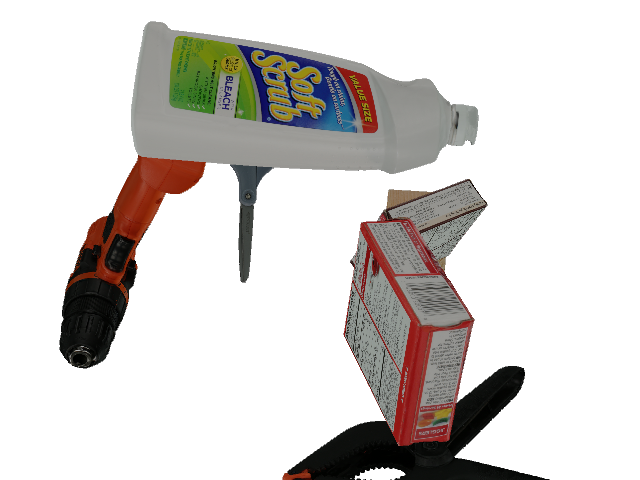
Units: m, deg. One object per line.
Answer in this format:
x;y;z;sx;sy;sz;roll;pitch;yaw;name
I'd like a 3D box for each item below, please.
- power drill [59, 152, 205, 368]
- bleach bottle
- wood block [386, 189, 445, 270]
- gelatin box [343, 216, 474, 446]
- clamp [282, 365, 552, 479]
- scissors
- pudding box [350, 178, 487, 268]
-0.156;-0.008;0.872;0.057;0.188;0.184;24;30;-18;power drill
-0.009;-0.102;0.796;0.251;0.102;0.068;4;-27;-1;bleach bottle
0.140;0.004;1.604;0.091;0.090;0.206;4;25;4;wood block
0.041;0.042;0.517;0.030;0.073;0.089;-4;34;-16;gelatin box
0.077;0.147;0.731;0.210;0.036;0.164;-5;28;-5;clamp
-0.065;-0.059;1.202;0.096;0.202;0.016;-12;-8;-13;scissors
0.094;-0.007;1.022;0.113;0.039;0.090;-23;-24;-34;pudding box
